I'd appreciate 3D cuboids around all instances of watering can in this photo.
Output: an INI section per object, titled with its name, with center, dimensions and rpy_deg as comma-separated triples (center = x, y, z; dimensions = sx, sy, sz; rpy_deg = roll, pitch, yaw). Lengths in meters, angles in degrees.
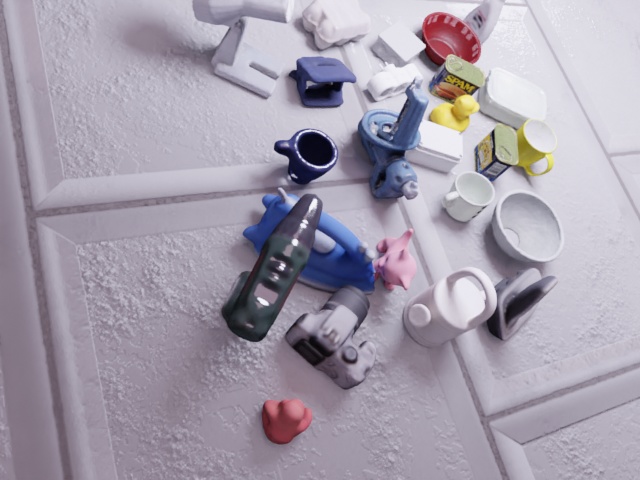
[watering can]
center = 0.225, 0.115, 0.977
dimensions = 0.173, 0.193, 0.101
rpy_deg = -38, 84, -32

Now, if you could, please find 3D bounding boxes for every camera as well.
[camera]
center = 0.041, 0.147, 0.938
dimensions = 0.143, 0.100, 0.137
rpy_deg = 41, 57, 0

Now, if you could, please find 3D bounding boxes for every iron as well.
[iron]
center = 0.009, 0.003, 0.971
dimensions = 0.258, 0.141, 0.119
rpy_deg = 29, 58, -8

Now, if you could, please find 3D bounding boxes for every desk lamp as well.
[desk lamp]
center = -0.142, -0.405, 1.062
dimensions = 0.203, 0.213, 0.118
rpy_deg = 23, 59, -11

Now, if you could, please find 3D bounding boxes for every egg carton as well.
[egg carton]
center = 0.038, -0.483, 1.262
dimensions = 0.151, 0.069, 0.107
rpy_deg = -26, 78, -31

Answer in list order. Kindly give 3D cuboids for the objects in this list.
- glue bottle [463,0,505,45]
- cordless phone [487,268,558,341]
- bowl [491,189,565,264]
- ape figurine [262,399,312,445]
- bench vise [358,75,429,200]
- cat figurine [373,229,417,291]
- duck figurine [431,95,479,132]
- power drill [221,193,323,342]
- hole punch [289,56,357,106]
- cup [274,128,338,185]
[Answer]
[glue bottle]
center = 0.412, -0.557, 1.396
dimensions = 0.037, 0.173, 0.078
rpy_deg = -22, 76, -30
[cordless phone]
center = 0.392, 0.100, 1.061
dimensions = 0.148, 0.184, 0.094
rpy_deg = -36, 83, -32
[bowl]
center = 0.420, -0.018, 1.195
dimensions = 0.168, 0.074, 0.167
rpy_deg = 10, 62, -19
[ape figurine]
center = -0.047, 0.262, 0.851
dimensions = 0.078, 0.092, 0.076
rpy_deg = 35, 57, -3
[bench vise]
center = 0.163, -0.190, 1.084
dimensions = 0.122, 0.219, 0.207
rpy_deg = -26, 77, -31
[cat figurine]
center = 0.140, 0.036, 1.025
dimensions = 0.067, 0.117, 0.128
rpy_deg = 28, 58, -8
[duck figurine]
center = 0.304, -0.287, 1.270
dimensions = 0.105, 0.086, 0.077
rpy_deg = -5, 68, -25
[power drill]
center = -0.079, 0.057, 0.868
dimensions = 0.076, 0.208, 0.230
rpy_deg = 28, 58, -8
[hole punch]
center = 0.006, -0.336, 1.164
dimensions = 0.109, 0.091, 0.101
rpy_deg = -9, 69, -26
[cup]
center = -0.036, -0.146, 1.052
dimensions = 0.118, 0.094, 0.091
rpy_deg = 7, 63, -20
